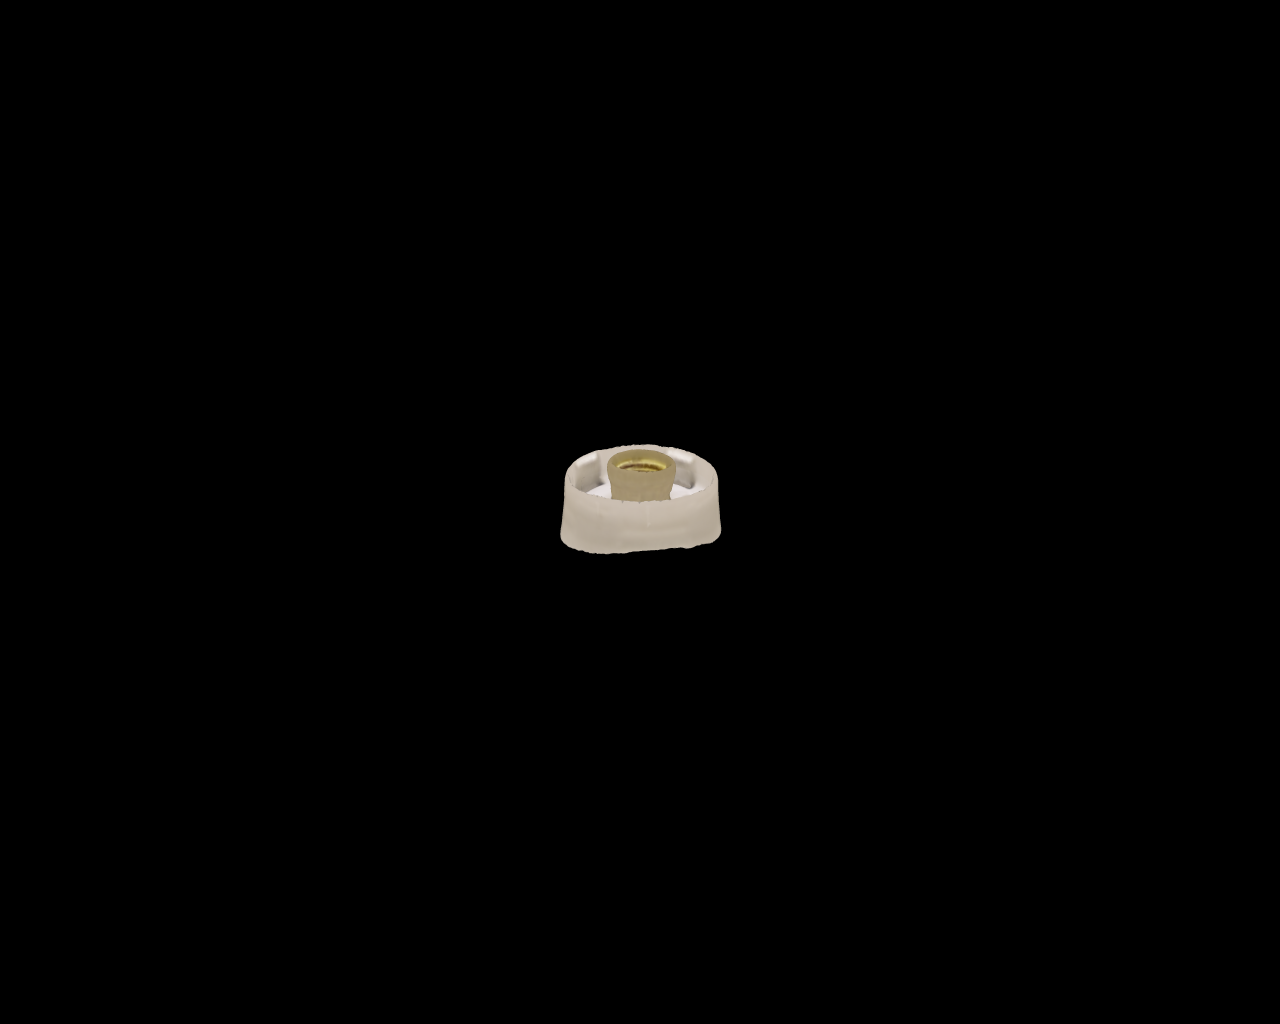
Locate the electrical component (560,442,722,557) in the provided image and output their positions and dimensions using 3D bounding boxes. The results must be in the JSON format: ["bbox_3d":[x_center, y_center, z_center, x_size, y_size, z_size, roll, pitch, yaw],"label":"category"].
[{"bbox_3d":[0.001,-0.003,0.650,0.099,0.064,0.099,0,25,0],"label":"electrical component"}]
